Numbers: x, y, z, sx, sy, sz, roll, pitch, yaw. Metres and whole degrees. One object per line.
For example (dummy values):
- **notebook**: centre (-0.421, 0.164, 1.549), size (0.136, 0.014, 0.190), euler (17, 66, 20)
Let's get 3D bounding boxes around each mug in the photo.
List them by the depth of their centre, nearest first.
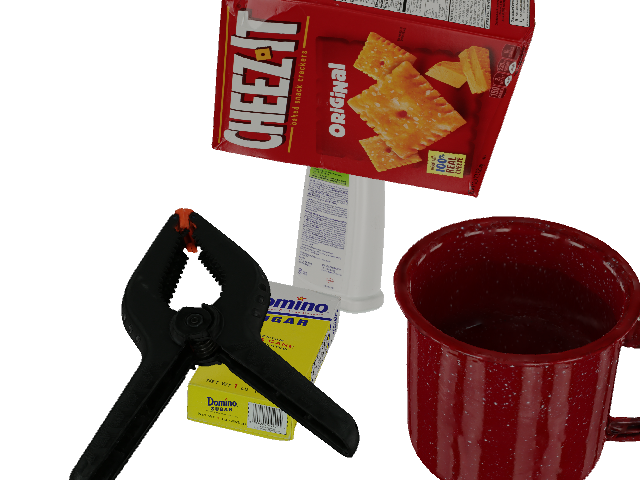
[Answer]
- **mug**: centre (0.087, 0.050, 0.423), size (0.117, 0.081, 0.093), euler (7, 35, 14)

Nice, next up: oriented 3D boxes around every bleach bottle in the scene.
- **bleach bottle**: centre (0.030, -0.056, 1.135), size (0.103, 0.251, 0.067), euler (16, 16, 37)

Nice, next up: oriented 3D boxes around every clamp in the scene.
- **clamp**: centre (-0.063, 0.062, 0.655), size (0.164, 0.210, 0.036), euler (-5, -42, 2)

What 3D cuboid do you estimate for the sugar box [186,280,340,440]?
- **sugar box**: centre (-0.046, 0.100, 0.947), size (0.093, 0.048, 0.176), euler (11, 33, 9)

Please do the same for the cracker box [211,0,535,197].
- **cracker box**: centre (0.032, -0.122, 0.784), size (0.213, 0.072, 0.164), euler (10, -38, -1)

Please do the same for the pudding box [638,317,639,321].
- **pudding box**: centre (0.174, 0.051, 0.821), size (0.113, 0.039, 0.090), euler (-8, 19, -25)
